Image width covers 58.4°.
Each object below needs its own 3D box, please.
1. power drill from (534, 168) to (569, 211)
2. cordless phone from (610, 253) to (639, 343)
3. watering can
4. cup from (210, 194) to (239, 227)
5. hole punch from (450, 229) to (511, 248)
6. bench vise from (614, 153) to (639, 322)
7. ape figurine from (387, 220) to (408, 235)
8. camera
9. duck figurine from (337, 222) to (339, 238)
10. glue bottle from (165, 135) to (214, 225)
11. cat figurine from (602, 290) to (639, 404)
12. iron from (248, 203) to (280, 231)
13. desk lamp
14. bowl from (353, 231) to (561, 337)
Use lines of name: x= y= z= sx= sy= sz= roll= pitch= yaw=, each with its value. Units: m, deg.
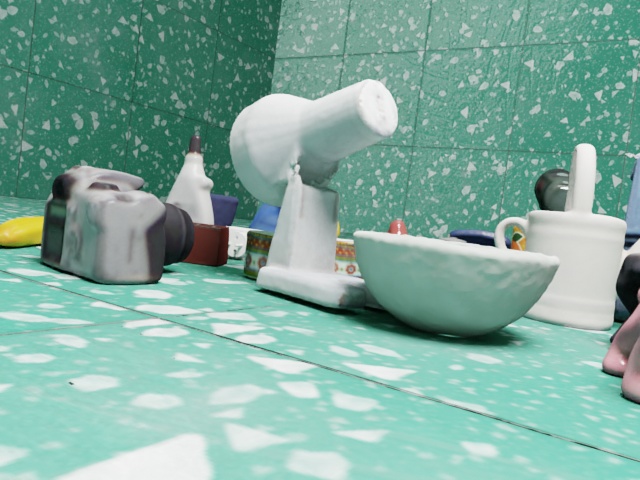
power drill: x=0.370 y=-0.016 z=0.920 sx=0.075 sy=0.208 sz=0.230 roll=8 pitch=3 yaw=14
cordless phone: x=0.306 y=0.009 z=0.439 sx=0.094 sy=0.185 sz=0.147 roll=6 pitch=3 yaw=-15
watering can: x=0.286 y=-0.006 z=0.626 sx=0.173 sy=0.194 sz=0.101 roll=7 pitch=3 yaw=-1
cup: x=-0.191 y=-0.030 z=0.948 sx=0.092 sy=0.095 sz=0.117 roll=6 pitch=3 yaw=-32
hole punch: x=0.274 y=0.029 z=0.990 sx=0.108 sy=0.091 sz=0.101 roll=8 pitch=3 yaw=23
bench vise: x=0.416 y=-0.007 z=0.718 sx=0.121 sy=0.220 sz=0.207 roll=7 pitch=3 yaw=0
ape figurine: x=0.153 y=0.006 z=1.144 sx=0.078 sy=0.092 sz=0.076 roll=7 pitch=3 yaw=-10
camera: x=-0.187 y=-0.016 z=0.570 sx=0.142 sy=0.101 sz=0.137 roll=10 pitch=3 yaw=43
duck figurine: x=0.008 y=0.003 z=0.861 sx=0.078 sy=0.086 sz=0.104 roll=6 pitch=3 yaw=-30
glue bottle: x=-0.185 y=-0.063 z=0.817 sx=0.078 sy=0.173 sz=0.037 roll=8 pitch=3 yaw=14
cat figurine: x=0.217 y=0.036 z=0.336 sx=0.067 sy=0.118 sz=0.128 roll=8 pitch=3 yaw=15
iron: x=-0.048 y=-0.041 z=1.063 sx=0.119 sy=0.141 sz=0.257 roll=6 pitch=3 yaw=-25
desk lamp: x=-0.001 y=-0.050 z=0.582 sx=0.118 sy=0.213 sz=0.202 roll=5 pitch=3 yaw=-43
bowl: x=0.105 y=0.038 z=0.475 sx=0.167 sy=0.075 sz=0.167 roll=7 pitch=2 yaw=0
